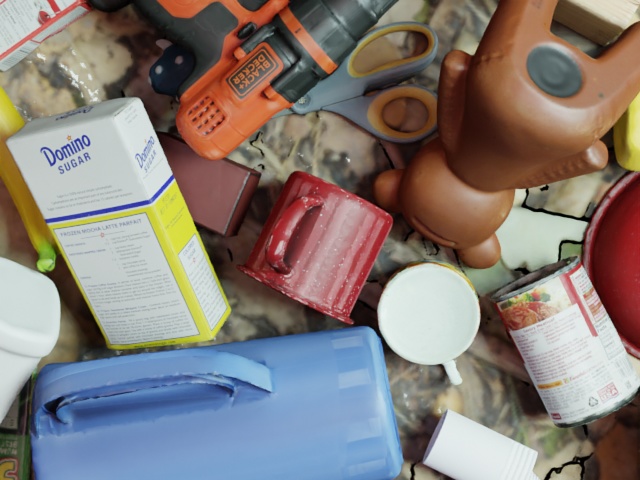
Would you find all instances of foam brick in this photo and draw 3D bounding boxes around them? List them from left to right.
[{"bbox_3d":[-0.090,-0.041,0.778,0.078,0.053,0.051,24,95,5],"label":"foam brick"}]

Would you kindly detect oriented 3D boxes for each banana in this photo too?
[{"bbox_3d":[-0.227,-0.066,0.785,0.037,0.069,0.198,-29,84,-5],"label":"banana"}]

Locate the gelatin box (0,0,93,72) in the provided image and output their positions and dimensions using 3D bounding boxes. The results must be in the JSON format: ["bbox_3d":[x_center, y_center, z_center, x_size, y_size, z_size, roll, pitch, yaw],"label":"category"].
[{"bbox_3d":[-0.226,-0.181,0.800,0.089,0.030,0.073,-33,87,7],"label":"gelatin box"}]

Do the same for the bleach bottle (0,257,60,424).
[{"bbox_3d":[-0.267,0.138,0.755,0.068,0.102,0.251,25,108,-21],"label":"bleach bottle"}]

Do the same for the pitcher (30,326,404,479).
[{"bbox_3d":[-0.071,0.127,0.736,0.243,0.149,0.145,-11,98,2],"label":"pitcher"}]

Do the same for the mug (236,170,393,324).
[{"bbox_3d":[-0.005,0.001,0.742,0.093,0.117,0.081,26,90,25],"label":"mug"}]

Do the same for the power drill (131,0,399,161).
[{"bbox_3d":[-0.059,-0.175,0.715,0.184,0.057,0.188,-40,77,8],"label":"power drill"}]

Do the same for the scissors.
[{"bbox_3d":[0.003,-0.089,0.784,0.202,0.016,0.096,-29,88,7],"label":"scissors"}]

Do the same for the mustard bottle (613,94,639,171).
[{"bbox_3d":[0.301,-0.089,0.725,0.191,0.058,0.096,5,64,5],"label":"mustard bottle"}]

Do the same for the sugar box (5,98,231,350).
[{"bbox_3d":[-0.137,-0.008,0.745,0.093,0.048,0.176,-8,115,24],"label":"sugar box"}]

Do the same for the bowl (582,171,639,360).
[{"bbox_3d":[0.267,0.017,0.739,0.162,0.055,0.162,0,92,6],"label":"bowl"}]

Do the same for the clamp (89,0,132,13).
[{"bbox_3d":[-0.091,-0.235,0.779,0.171,0.039,0.120,-6,97,4],"label":"clamp"}]

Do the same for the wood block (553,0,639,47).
[{"bbox_3d":[0.133,-0.226,0.728,0.206,0.090,0.091,30,96,4],"label":"wood block"}]

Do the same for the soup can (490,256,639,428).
[{"bbox_3d":[0.172,0.071,0.745,0.068,0.068,0.102,-27,90,7],"label":"soup can"}]
